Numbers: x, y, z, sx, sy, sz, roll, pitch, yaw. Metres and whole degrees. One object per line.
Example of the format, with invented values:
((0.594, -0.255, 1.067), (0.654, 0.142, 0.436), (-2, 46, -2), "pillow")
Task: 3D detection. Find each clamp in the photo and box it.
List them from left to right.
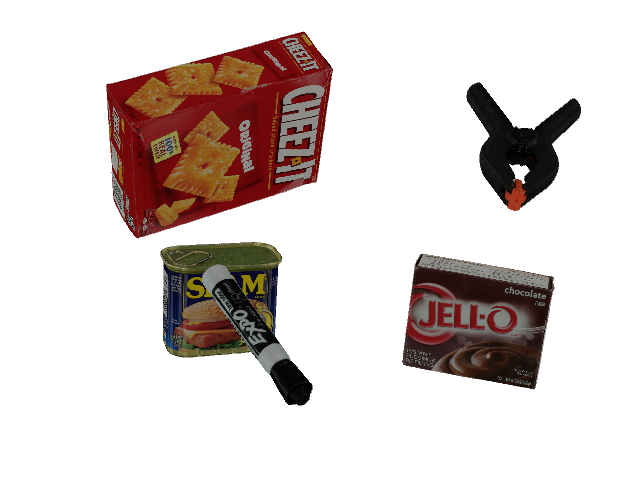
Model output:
((0.195, -0.102, 1.092), (0.120, 0.039, 0.171), (12, 45, 14), "clamp")

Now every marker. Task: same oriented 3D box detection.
((-0.040, 0.058, 0.665), (0.020, 0.020, 0.121), (0, 36, -38), "marker")

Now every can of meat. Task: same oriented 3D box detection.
((-0.087, 0.051, 0.926), (0.102, 0.084, 0.057), (-3, 19, -18), "can of meat")

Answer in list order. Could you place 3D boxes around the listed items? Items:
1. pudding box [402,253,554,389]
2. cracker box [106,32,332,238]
((0.128, 0.065, 0.872), (0.113, 0.090, 0.039), (9, 23, 9), "pudding box")
((-0.101, -0.103, 1.070), (0.213, 0.072, 0.164), (-19, -36, -22), "cracker box")
